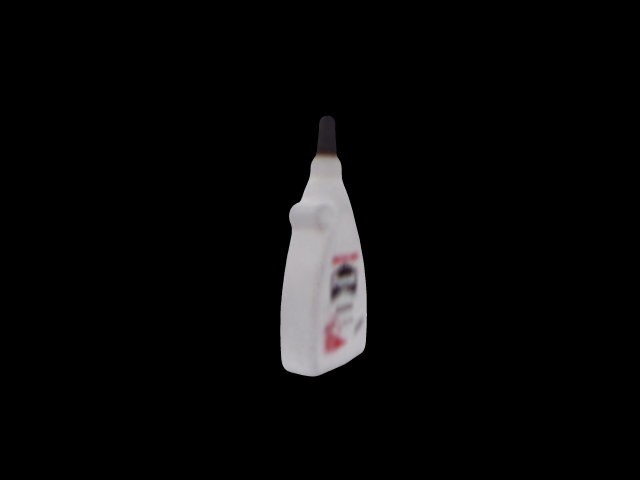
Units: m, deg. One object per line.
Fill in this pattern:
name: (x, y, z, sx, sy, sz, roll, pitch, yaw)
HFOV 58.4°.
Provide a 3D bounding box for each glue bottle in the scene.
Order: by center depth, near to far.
glue bottle: (0.004, 0.001, 0.400, 0.037, 0.173, 0.078, 4, 7, 30)
